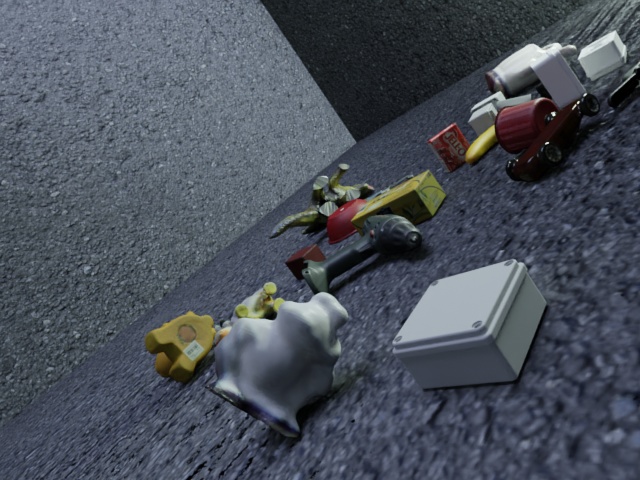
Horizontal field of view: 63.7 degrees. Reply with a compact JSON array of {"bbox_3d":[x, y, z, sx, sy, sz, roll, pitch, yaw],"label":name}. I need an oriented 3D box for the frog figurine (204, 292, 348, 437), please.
[{"bbox_3d":[-0.042,0.129,0.603,0.162,0.138,0.120,-59,-12,-20],"label":"frog figurine"}]

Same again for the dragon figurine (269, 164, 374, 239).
[{"bbox_3d":[0.005,-0.076,1.503,0.415,0.123,0.238,-34,-18,-23],"label":"dragon figurine"}]

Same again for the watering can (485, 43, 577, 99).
[{"bbox_3d":[0.599,-0.497,1.491,0.222,0.103,0.352,-33,10,17],"label":"watering can"}]
